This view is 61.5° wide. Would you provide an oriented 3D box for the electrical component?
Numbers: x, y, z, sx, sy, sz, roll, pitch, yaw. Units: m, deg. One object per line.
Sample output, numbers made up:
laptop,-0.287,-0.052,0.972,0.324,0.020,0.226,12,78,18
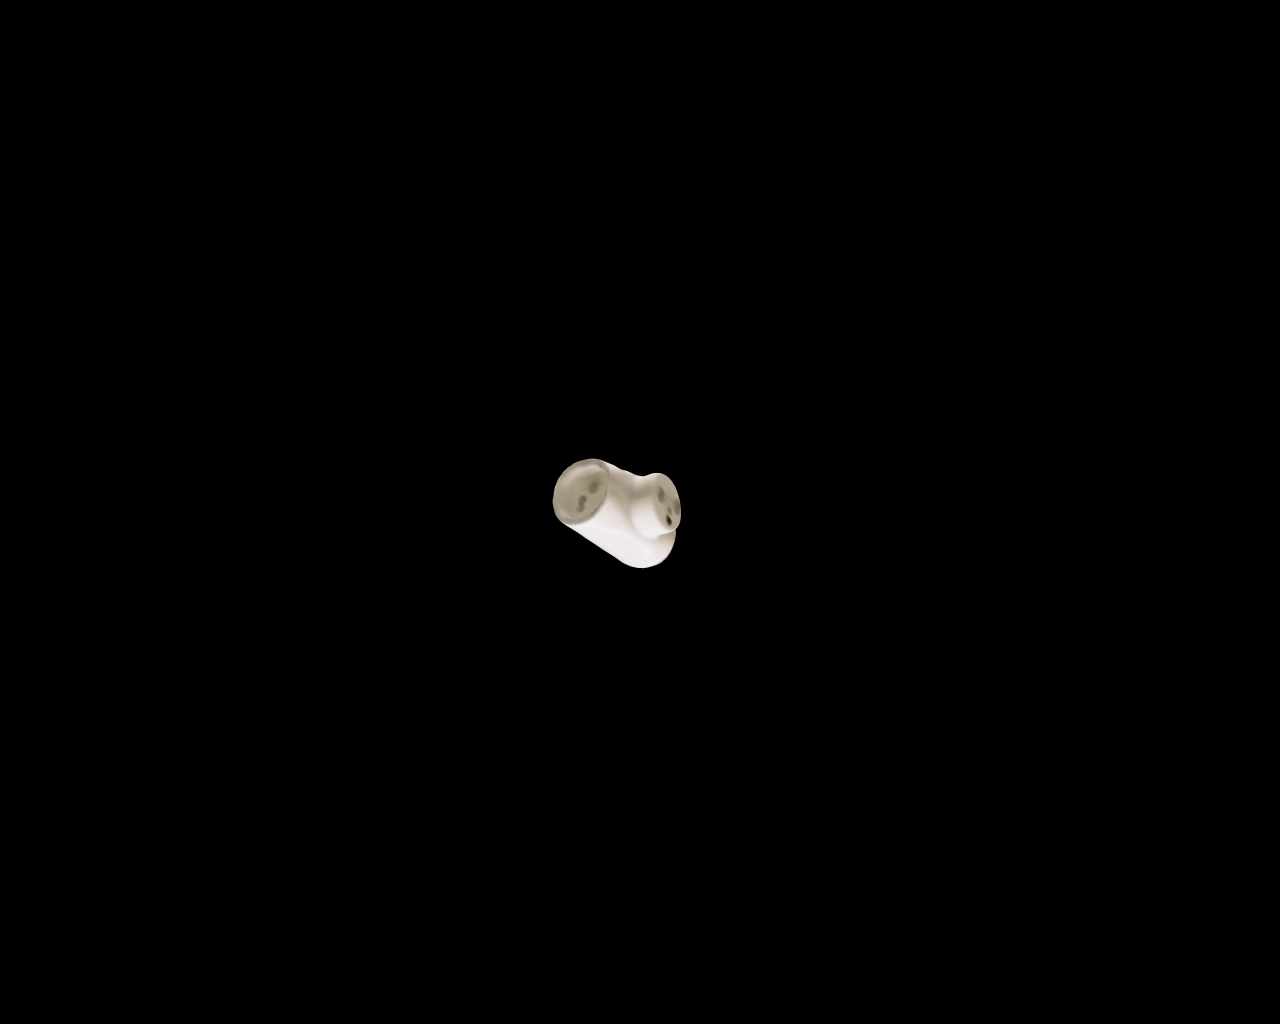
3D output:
electrical component,0.001,-0.003,0.650,0.079,0.044,0.077,-15,-31,28
